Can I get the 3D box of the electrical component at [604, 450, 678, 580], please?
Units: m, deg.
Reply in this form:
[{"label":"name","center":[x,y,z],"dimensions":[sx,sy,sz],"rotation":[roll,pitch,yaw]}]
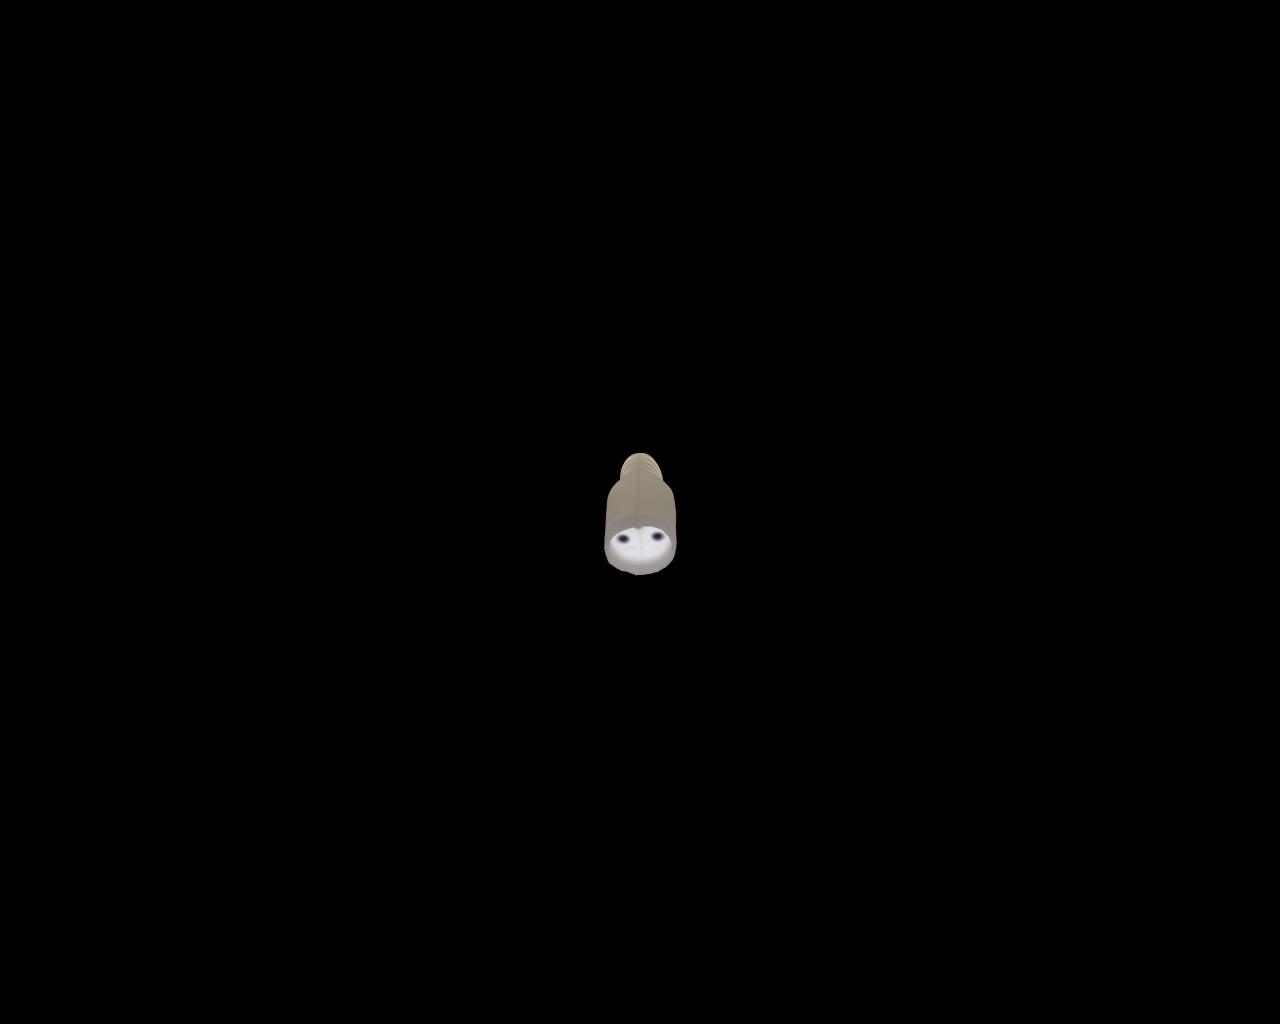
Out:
[{"label":"electrical component","center":[0.001,-0.003,0.650],"dimensions":[0.043,0.043,0.081],"rotation":[0,40,0]}]
